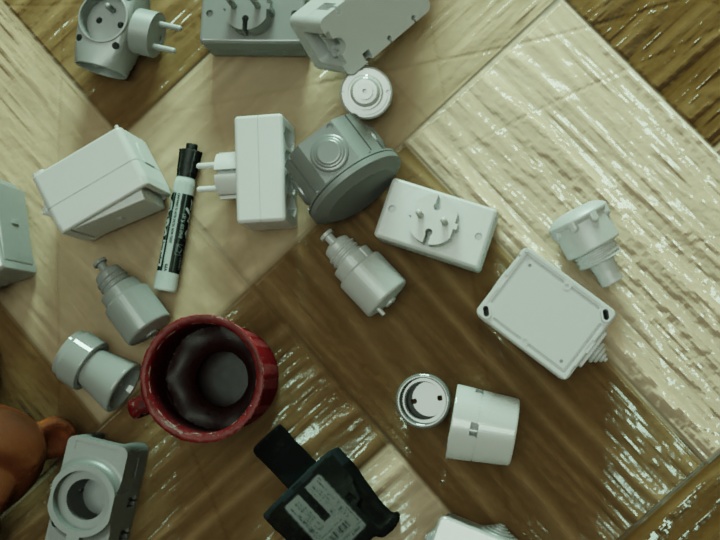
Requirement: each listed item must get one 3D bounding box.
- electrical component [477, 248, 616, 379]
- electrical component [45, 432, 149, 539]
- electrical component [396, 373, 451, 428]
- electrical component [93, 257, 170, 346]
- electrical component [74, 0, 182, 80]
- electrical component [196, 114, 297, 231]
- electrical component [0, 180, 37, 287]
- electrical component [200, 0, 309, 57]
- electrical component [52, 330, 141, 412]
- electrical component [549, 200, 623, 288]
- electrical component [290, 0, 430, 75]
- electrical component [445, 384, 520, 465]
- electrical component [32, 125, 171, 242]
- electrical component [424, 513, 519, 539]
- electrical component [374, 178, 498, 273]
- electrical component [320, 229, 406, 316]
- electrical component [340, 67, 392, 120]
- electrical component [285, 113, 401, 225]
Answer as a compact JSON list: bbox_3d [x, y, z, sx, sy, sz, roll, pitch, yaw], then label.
[{"bbox_3d":[0.141,0.037,0.790,0.096,0.061,0.061,37,91,10],"label":"electrical component"},{"bbox_3d":[-0.205,0.175,0.833,0.050,0.056,0.089,12,87,10],"label":"electrical component"},{"bbox_3d":[0.049,0.097,0.806,0.040,0.046,0.040,-1,85,9],"label":"electrical component"},{"bbox_3d":[-0.185,0.024,0.852,0.040,0.040,0.078,-39,80,4],"label":"electrical component"},{"bbox_3d":[-0.183,-0.194,0.869,0.079,0.044,0.077,14,87,10],"label":"electrical component"},{"bbox_3d":[-0.092,-0.074,0.843,0.076,0.047,0.083,-3,84,8],"label":"electrical component"},{"bbox_3d":[-0.300,-0.023,0.863,0.061,0.062,0.096,-17,83,7],"label":"electrical component"},{"bbox_3d":[-0.084,-0.200,0.839,0.083,0.076,0.047,2,85,9],"label":"electrical component"},{"bbox_3d":[-0.208,0.079,0.848,0.055,0.045,0.045,31,90,10],"label":"electrical component"},{"bbox_3d":[0.173,-0.018,0.800,0.048,0.048,0.062,-28,89,5],"label":"electrical component"},{"bbox_3d":[-0.002,-0.196,0.822,0.089,0.056,0.050,-42,122,-16],"label":"electrical component"},{"bbox_3d":[0.091,0.116,0.795,0.047,0.055,0.055,10,86,6],"label":"electrical component"},{"bbox_3d":[-0.207,-0.060,0.852,0.096,0.062,0.061,-29,81,5],"label":"electrical component"},{"bbox_3d":[0.087,0.234,0.787,0.100,0.048,0.099,20,88,10],"label":"electrical component"},{"bbox_3d":[0.056,-0.035,0.802,0.083,0.076,0.047,18,88,10],"label":"electrical component"},{"bbox_3d":[0.000,0.000,0.826,0.040,0.040,0.078,-44,80,3],"label":"electrical component"},{"bbox_3d":[0.005,-0.135,0.822,0.040,0.078,0.040,0,98,2],"label":"electrical component"},{"bbox_3d":[-0.013,-0.076,0.816,0.080,0.080,0.051,-37,75,4],"label":"electrical component"}]
